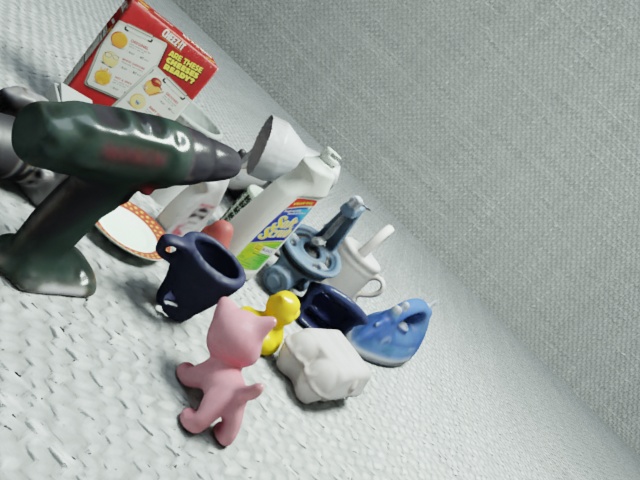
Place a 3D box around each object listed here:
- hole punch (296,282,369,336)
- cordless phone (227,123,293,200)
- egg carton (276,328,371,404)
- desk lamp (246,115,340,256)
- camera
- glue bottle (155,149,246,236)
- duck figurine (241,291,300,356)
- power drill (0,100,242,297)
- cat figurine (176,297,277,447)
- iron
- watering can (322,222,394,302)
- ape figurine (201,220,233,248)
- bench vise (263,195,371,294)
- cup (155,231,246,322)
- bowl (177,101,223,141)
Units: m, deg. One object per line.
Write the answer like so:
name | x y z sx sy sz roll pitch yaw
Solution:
hole punch | 0.020 0.117 0.992 0.109 0.091 0.101 40 14 -15
cordless phone | -0.122 -0.168 1.223 0.094 0.185 0.147 34 17 -35
egg carton | 0.007 0.180 0.815 0.107 0.069 0.151 51 15 25
desk lamp | -0.077 -0.107 1.115 0.204 0.213 0.117 37 15 -25
camera | -0.339 -0.118 0.638 0.143 0.100 0.137 49 15 19
glue bottle | -0.166 -0.068 0.831 0.037 0.173 0.078 48 14 16
duck figurine | -0.068 0.105 0.787 0.077 0.086 0.105 51 15 27
power drill | -0.207 -0.041 0.562 0.075 0.208 0.230 51 15 25
cat figurine | -0.090 0.126 0.597 0.067 0.117 0.127 34 17 -36
iron | 0.150 0.163 1.120 0.118 0.141 0.259 50 15 22
watering can | 0.070 0.034 1.160 0.173 0.194 0.101 41 14 -12
ape figurine | -0.155 0.009 0.806 0.078 0.092 0.076 37 15 -27
bench vise | 0.001 -0.004 1.021 0.122 0.219 0.207 42 14 -8
cup | -0.160 0.046 0.679 0.118 0.095 0.091 32 18 -40
bowl | -0.291 -0.247 1.205 0.168 0.074 0.167 41 14 -12
